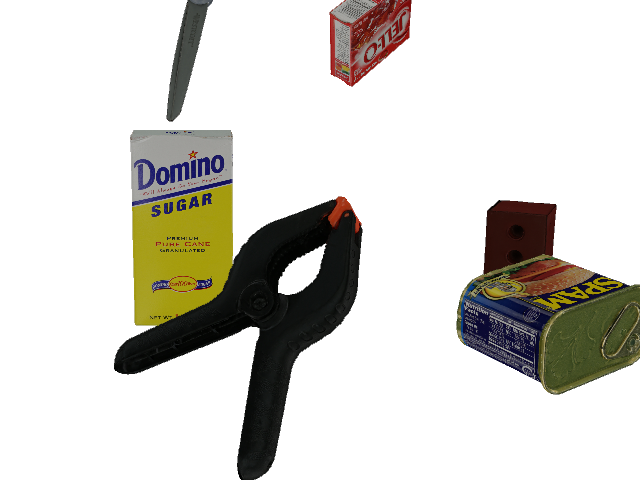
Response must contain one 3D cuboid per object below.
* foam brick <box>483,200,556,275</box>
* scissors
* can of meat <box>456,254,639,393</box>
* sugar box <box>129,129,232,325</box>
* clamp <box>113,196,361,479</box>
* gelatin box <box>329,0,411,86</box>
[{"bbox_3d":[0.171,0.008,0.913,0.053,0.078,0.051,5,15,20],"label":"foam brick"},{"bbox_3d":[-0.064,-0.180,0.742,0.096,0.202,0.016,-4,-13,-6],"label":"scissors"},{"bbox_3d":[0.153,0.051,0.708,0.101,0.057,0.084,-15,23,-32],"label":"can of meat"},{"bbox_3d":[-0.126,-0.012,0.977,0.093,0.176,0.048,-1,15,-5],"label":"sugar box"},{"bbox_3d":[-0.028,0.053,0.628,0.120,0.171,0.039,45,-3,21],"label":"clamp"},{"bbox_3d":[0.047,-0.193,0.962,0.030,0.073,0.089,34,59,24],"label":"gelatin box"}]
